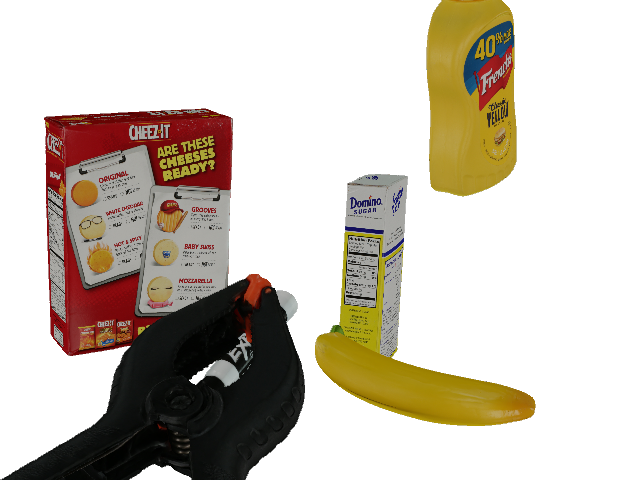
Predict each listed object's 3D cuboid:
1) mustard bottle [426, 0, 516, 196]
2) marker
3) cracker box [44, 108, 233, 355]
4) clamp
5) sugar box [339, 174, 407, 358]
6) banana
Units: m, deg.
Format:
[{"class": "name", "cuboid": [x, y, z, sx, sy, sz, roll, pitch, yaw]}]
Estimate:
[{"class": "mustard bottle", "cuboid": [0.125, -0.140, 0.878, 0.058, 0.192, 0.096, 17, 34, 38]}, {"class": "marker", "cuboid": [-0.047, 0.067, 0.631, 0.020, 0.020, 0.121, 0, 28, 28]}, {"class": "cracker box", "cuboid": [-0.170, -0.012, 1.002, 0.163, 0.214, 0.072, -7, 18, -30]}, {"class": "clamp", "cuboid": [-0.047, 0.081, 0.417, 0.120, 0.039, 0.171, 24, 49, 18]}, {"class": "sugar box", "cuboid": [0.049, 0.028, 1.008, 0.048, 0.176, 0.093, 3, 9, 15]}, {"class": "banana", "cuboid": [0.061, 0.101, 0.800, 0.198, 0.037, 0.069, 19, 37, 39]}]
